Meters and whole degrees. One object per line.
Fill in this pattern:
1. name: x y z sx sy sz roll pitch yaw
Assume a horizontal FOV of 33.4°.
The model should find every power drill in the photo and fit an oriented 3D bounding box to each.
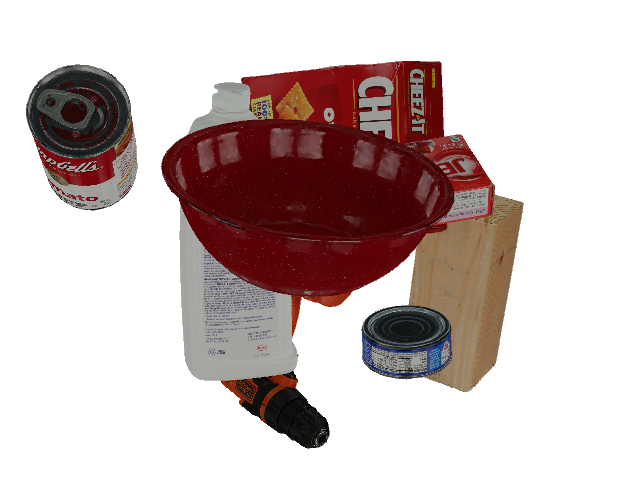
1. power drill: -0.031 0.121 1.210 0.057 0.188 0.185 14 11 -46

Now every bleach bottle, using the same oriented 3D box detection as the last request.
1. bleach bottle: -0.068 -0.007 0.905 0.102 0.251 0.068 -4 21 -17

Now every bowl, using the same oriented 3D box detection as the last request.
1. bowl: -0.009 -0.014 0.598 0.162 0.055 0.162 6 26 -3

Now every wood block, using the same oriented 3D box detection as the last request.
1. wood block: 0.159 0.053 1.212 0.090 0.206 0.090 18 25 26

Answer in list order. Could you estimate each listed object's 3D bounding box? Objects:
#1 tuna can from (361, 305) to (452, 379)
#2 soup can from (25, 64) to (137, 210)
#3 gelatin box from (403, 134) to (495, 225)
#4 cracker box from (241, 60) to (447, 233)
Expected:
1. tuna can: 0.081 0.094 1.008 0.086 0.034 0.086 -3 24 1
2. soup can: -0.164 -0.069 0.747 0.068 0.068 0.102 0 -19 -7
3. gelatin box: 0.074 -0.042 0.779 0.089 0.030 0.073 -10 37 -7
4. cracker box: 0.019 -0.090 1.069 0.214 0.164 0.071 3 8 42
